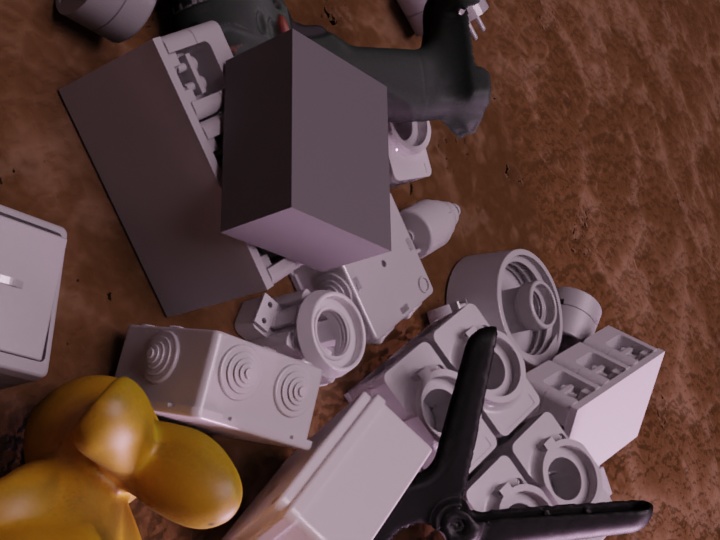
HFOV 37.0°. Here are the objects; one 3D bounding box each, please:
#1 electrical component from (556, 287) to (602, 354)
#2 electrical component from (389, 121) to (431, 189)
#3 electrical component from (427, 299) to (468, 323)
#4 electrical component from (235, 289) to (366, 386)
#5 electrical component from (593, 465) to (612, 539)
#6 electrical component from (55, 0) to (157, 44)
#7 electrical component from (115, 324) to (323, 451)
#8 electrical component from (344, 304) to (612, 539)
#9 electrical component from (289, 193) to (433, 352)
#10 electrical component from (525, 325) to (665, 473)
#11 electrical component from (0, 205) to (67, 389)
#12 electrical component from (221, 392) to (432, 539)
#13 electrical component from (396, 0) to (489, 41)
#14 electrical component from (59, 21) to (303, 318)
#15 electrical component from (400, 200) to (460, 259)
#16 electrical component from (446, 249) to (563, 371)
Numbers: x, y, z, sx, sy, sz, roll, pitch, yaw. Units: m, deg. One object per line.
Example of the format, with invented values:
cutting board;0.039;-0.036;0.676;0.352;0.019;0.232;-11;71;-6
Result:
electrical component;0.185;0.050;0.966;0.055;0.055;0.047;47;50;-30
electrical component;0.015;-0.107;0.813;0.050;0.056;0.089;-14;89;-51
electrical component;0.076;0.050;0.848;0.040;0.040;0.046;-10;80;-51
electrical component;-0.034;0.045;0.703;0.078;0.057;0.058;44;48;-32
electrical component;0.175;0.199;0.898;0.096;0.061;0.061;-24;97;-51
electrical component;-0.159;-0.211;0.641;0.074;0.052;0.138;25;60;-43
electrical component;-0.081;0.065;0.608;0.100;0.100;0.048;26;72;-43
electrical component;0.091;0.130;0.770;0.105;0.060;0.186;-36;92;-37
electrical component;0.000;0.000;0.765;0.100;0.048;0.099;-37;107;-49
electrical component;0.179;0.113;0.886;0.150;0.062;0.089;-20;129;-47
electrical component;-0.187;0.018;0.526;0.062;0.061;0.096;23;61;-44
electrical component;-0.025;0.141;0.635;0.056;0.108;0.108;43;44;0
electrical component;0.089;-0.238;0.946;0.073;0.052;0.138;58;42;-19
electrical component;-0.097;-0.059;0.635;0.062;0.089;0.150;-36;106;-49
electrical component;0.056;-0.036;0.850;0.078;0.040;0.040;-30;101;-51
electrical component;0.128;0.034;0.897;0.108;0.060;0.108;19;64;-46
